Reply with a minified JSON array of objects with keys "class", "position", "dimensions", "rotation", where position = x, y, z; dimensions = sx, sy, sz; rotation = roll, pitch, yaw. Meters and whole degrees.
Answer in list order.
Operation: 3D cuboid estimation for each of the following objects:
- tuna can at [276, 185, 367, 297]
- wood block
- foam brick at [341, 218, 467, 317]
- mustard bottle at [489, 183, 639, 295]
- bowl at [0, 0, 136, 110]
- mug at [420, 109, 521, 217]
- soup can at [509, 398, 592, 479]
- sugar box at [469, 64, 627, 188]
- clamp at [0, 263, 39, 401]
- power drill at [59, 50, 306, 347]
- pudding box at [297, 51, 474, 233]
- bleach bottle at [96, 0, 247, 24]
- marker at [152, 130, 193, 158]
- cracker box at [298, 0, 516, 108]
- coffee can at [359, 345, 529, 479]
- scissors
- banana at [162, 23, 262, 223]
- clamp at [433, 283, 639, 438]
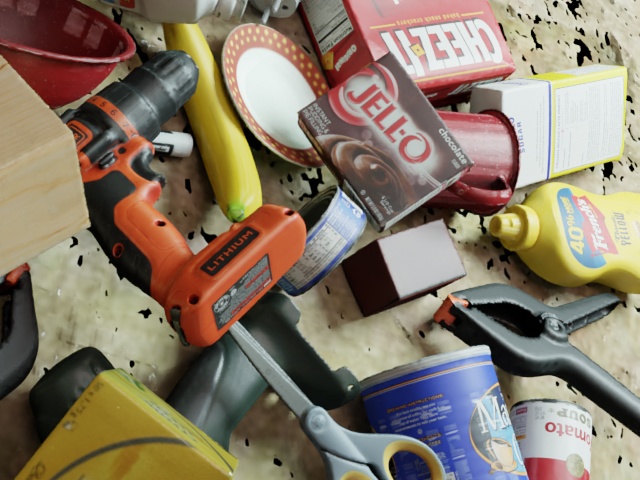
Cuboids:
[{"class":"tuna can","position":[-0.005,0.001,0.797],"dimensions":[0.033,0.086,0.086],"rotation":[43,54,-12]},{"class":"wood block","position":[-0.246,-0.011,0.604],"dimensions":[0.205,0.090,0.091],"rotation":[-33,61,-25]},{"class":"foam brick","position":[0.067,0.023,0.855],"dimensions":[0.078,0.053,0.051],"rotation":[-17,80,-37]},{"class":"mustard bottle","position":[0.232,-0.004,0.968],"dimensions":[0.191,0.058,0.096],"rotation":[6,65,-30]},{"class":"bowl","position":[-0.209,-0.130,0.714],"dimensions":[0.162,0.055,0.162],"rotation":[19,22,-8]},{"class":"mug","position":[0.113,-0.060,0.888],"dimensions":[0.081,0.093,0.117],"rotation":[1,33,-27]},{"class":"soup can","position":[0.181,0.186,0.850],"dimensions":[0.068,0.069,0.102],"rotation":[24,58,-22]},{"class":"sugar box","position":[0.212,-0.106,0.985],"dimensions":[0.175,0.048,0.093],"rotation":[-13,110,-34]},{"class":"clamp","position":[-0.233,0.079,0.650],"dimensions":[0.120,0.039,0.171],"rotation":[30,51,-25]},{"class":"power drill","position":[-0.101,-0.031,0.707],"dimensions":[0.188,0.057,0.184],"rotation":[35,69,24]},{"class":"pudding box","position":[0.049,-0.075,0.823],"dimensions":[0.090,0.039,0.113],"rotation":[-34,84,-7]},{"class":"bleach bottle","position":[-0.168,-0.215,0.747],"dimensions":[0.250,0.103,0.068],"rotation":[19,64,-10]},{"class":"marker","position":[-0.151,-0.076,0.778],"dimensions":[0.120,0.020,0.020],"rotation":[6,67,-31]},{"class":"cracker box","position":[0.063,-0.222,0.944],"dimensions":[0.163,0.072,0.214],"rotation":[-16,80,-36]},{"class":"coffee can","position":[0.095,0.159,0.784],"dimensions":[0.102,0.103,0.140],"rotation":[-7,74,-34]},{"class":"scissors","position":[0.016,0.119,0.710],"dimensions":[0.096,0.016,0.202],"rotation":[-26,88,-26]},{"class":"banana","position":[-0.078,-0.087,0.802],"dimensions":[0.037,0.069,0.198],"rotation":[-18,66,-8]},{"class":"clamp","position":[0.195,0.091,0.893],"dimensions":[0.209,0.036,0.164],"rotation":[13,38,-24]}]
